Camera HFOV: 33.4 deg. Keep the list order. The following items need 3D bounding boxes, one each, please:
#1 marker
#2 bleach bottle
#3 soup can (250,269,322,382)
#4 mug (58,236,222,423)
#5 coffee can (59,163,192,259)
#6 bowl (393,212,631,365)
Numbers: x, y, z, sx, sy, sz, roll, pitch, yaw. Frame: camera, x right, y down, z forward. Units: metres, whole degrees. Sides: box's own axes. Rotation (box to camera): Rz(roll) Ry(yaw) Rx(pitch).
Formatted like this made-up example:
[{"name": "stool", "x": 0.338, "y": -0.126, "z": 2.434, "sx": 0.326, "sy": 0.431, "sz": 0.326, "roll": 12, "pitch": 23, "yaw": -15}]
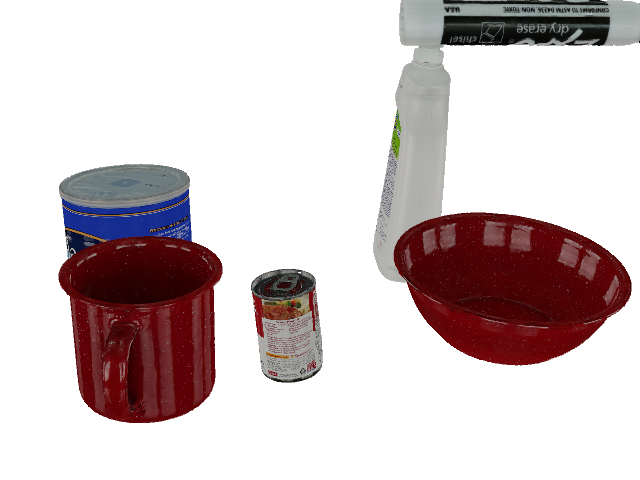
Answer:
[{"name": "marker", "x": 0.092, "y": -0.085, "z": 0.415, "sx": 0.121, "sy": 0.020, "sz": 0.020, "roll": 0, "pitch": 0, "yaw": -1}, {"name": "bleach bottle", "x": 0.104, "y": -0.087, "z": 1.149, "sx": 0.068, "sy": 0.251, "sz": 0.102, "roll": 1, "pitch": 26, "yaw": -8}, {"name": "soup can", "x": -0.034, "y": 0.090, "z": 1.127, "sx": 0.068, "sy": 0.102, "sz": 0.068, "roll": -4, "pitch": 24, "yaw": 2}, {"name": "mug", "x": -0.104, "y": 0.058, "z": 0.616, "sx": 0.093, "sy": 0.081, "sz": 0.117, "roll": 2, "pitch": 25, "yaw": 1}, {"name": "coffee can", "x": -0.153, "y": 0.018, "z": 0.868, "sx": 0.103, "sy": 0.140, "sz": 0.103, "roll": -1, "pitch": 19, "yaw": 0}, {"name": "bowl", "x": 0.129, "y": 0.039, "z": 0.740, "sx": 0.162, "sy": 0.055, "sz": 0.162, "roll": 3, "pitch": 27, "yaw": -2}]
